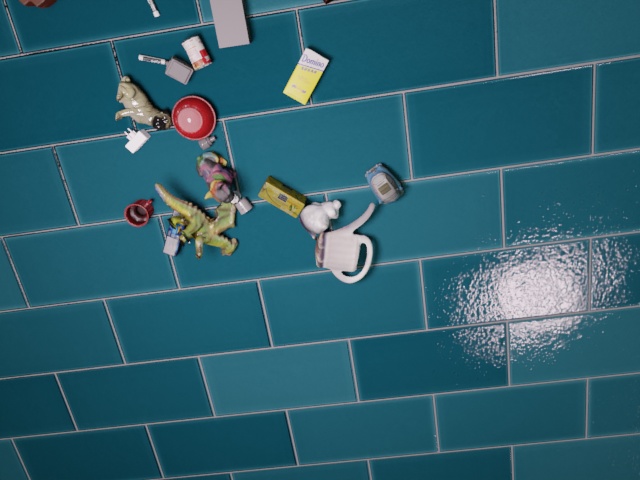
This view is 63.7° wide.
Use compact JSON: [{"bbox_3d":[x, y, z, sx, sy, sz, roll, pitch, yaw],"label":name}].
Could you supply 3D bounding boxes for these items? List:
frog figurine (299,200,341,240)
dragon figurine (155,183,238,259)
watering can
[{"bbox_3d":[0.006,-0.098,1.948,0.158,0.140,0.121,-39,122,16],"label":"frog figurine"},{"bbox_3d":[-0.437,-0.087,1.965,0.245,0.123,0.402,-34,122,-24],"label":"dragon figurine"},{"bbox_3d":[0.098,0.008,1.998,0.224,0.106,0.342,6,111,1],"label":"watering can"}]
